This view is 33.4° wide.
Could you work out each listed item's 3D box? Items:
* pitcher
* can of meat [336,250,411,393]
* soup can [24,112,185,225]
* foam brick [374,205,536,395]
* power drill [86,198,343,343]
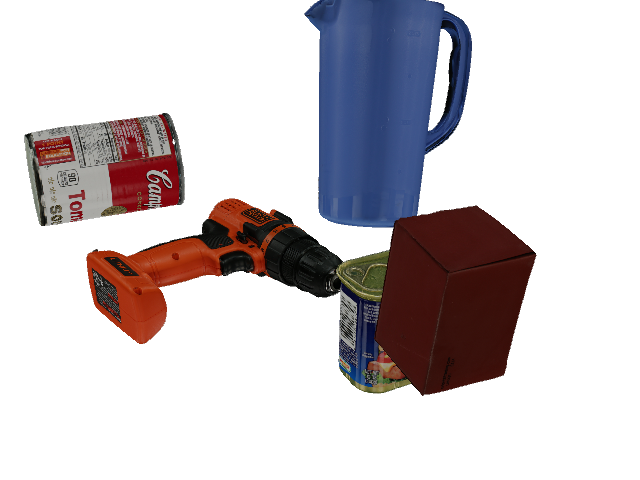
[{"bbox_3d":[0.068,-0.140,1.147,0.149,0.243,0.144,7,10,25],"label":"pitcher"},{"bbox_3d":[0.062,0.055,0.778,0.101,0.084,0.058,-13,30,-27],"label":"can of meat"},{"bbox_3d":[-0.154,-0.051,0.762,0.102,0.068,0.069,-10,3,-17],"label":"soup can"},{"bbox_3d":[0.065,0.029,0.537,0.052,0.078,0.051,-9,37,-26],"label":"foam brick"},{"bbox_3d":[-0.093,0.028,0.932,0.187,0.057,0.185,-19,28,-32],"label":"power drill"}]
